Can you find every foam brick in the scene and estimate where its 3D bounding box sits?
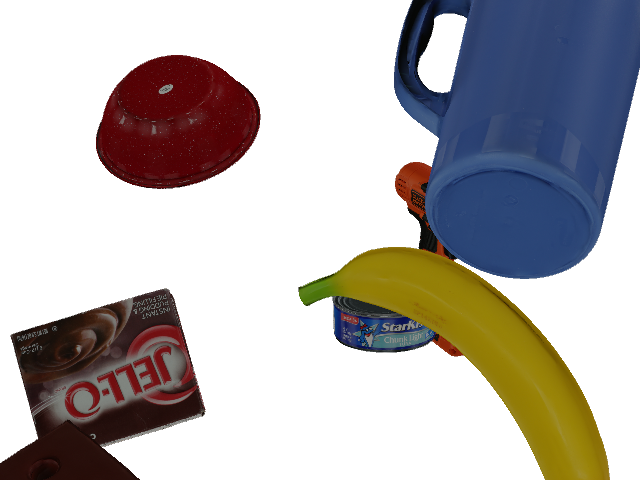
[{"bbox_3d":[-0.108,0.131,0.481,0.078,0.051,0.052,28,46,36],"label":"foam brick"}]

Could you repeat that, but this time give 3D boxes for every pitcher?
[{"bbox_3d":[0.136,-0.097,0.721,0.149,0.242,0.145,-23,-57,40],"label":"pitcher"}]

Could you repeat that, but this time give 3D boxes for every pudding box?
[{"bbox_3d":[-0.144,0.093,0.730,0.113,0.090,0.039,-17,-13,-8],"label":"pudding box"}]

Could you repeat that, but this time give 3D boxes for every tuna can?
[{"bbox_3d":[0.053,0.062,0.874,0.086,0.034,0.086,-1,15,0],"label":"tuna can"}]

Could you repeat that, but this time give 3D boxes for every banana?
[{"bbox_3d":[0.083,0.062,0.552,0.198,0.070,0.037,39,21,13],"label":"banana"}]

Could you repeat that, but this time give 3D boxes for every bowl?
[{"bbox_3d":[-0.140,-0.125,1.006,0.162,0.162,0.055,0,-40,10],"label":"bowl"}]

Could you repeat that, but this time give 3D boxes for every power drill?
[{"bbox_3d":[0.142,0.023,1.123,0.057,0.188,0.185,-13,25,-20],"label":"power drill"}]
